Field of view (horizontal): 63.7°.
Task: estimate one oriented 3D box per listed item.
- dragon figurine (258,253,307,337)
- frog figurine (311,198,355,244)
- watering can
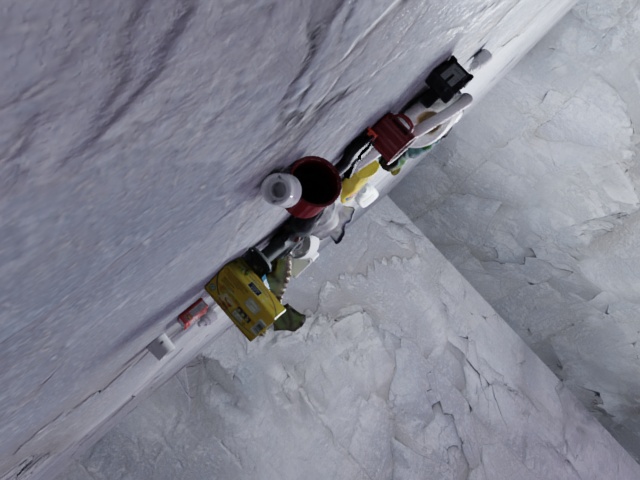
[{"bbox_3d":[-0.123,0.168,1.607,0.403,0.244,0.123,-43,170,35],"label":"dragon figurine"},{"bbox_3d":[0.004,-0.071,1.416,0.158,0.125,0.136,21,120,-44],"label":"frog figurine"},{"bbox_3d":[0.232,-0.279,1.286,0.343,0.103,0.228,-25,-168,38],"label":"watering can"}]
